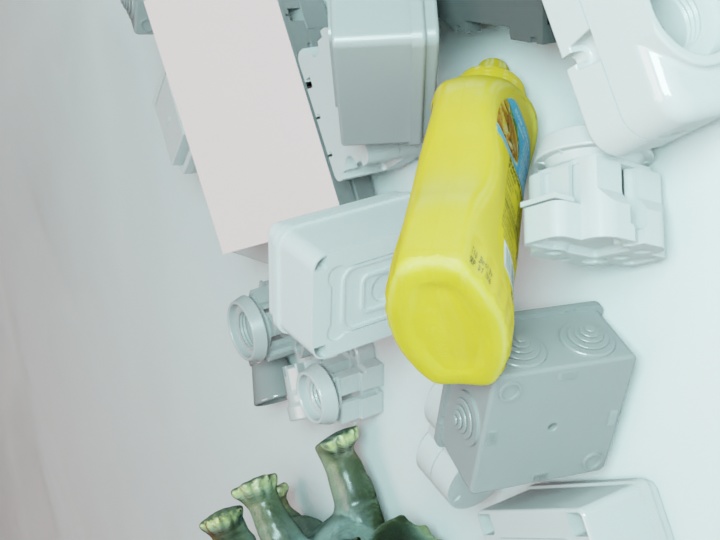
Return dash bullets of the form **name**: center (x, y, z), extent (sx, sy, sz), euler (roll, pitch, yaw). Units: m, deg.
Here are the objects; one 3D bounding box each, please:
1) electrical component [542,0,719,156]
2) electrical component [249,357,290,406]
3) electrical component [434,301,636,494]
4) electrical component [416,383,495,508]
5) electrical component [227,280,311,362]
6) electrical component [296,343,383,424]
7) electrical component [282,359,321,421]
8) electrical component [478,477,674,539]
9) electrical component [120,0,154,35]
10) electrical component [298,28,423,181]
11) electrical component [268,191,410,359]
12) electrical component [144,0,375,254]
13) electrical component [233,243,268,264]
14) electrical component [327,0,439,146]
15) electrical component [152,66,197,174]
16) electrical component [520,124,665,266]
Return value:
- **electrical component**: center (0.128, -0.107, 0.480), extent (0.059, 0.054, 0.095), euler (-28, 79, 61)
- **electrical component**: center (-0.081, 0.084, 0.960), extent (0.044, 0.044, 0.065), euler (-35, 68, 60)
- **electrical component**: center (0.094, 0.070, 0.583), extent (0.048, 0.100, 0.099), euler (-120, 29, -50)
- **electrical component**: center (0.081, 0.098, 0.665), extent (0.073, 0.052, 0.138), euler (46, 140, 42)
- **electrical component**: center (-0.077, 0.045, 0.915), extent (0.078, 0.057, 0.058), euler (53, 145, 34)
- **electrical component**: center (-0.015, 0.091, 0.830), extent (0.048, 0.055, 0.066), euler (35, 132, 50)
- **electrical component**: center (-0.044, 0.100, 0.904), extent (0.040, 0.040, 0.046), euler (-23, 78, 61)
- **electrical component**: center (0.130, 0.179, 0.613), extent (0.109, 0.056, 0.108), euler (-25, 81, 61)
- **electrical component**: center (-0.139, -0.233, 0.850), extent (0.099, 0.100, 0.048), euler (105, 153, -43)
- **electrical component**: center (0.006, -0.110, 0.695), extent (0.050, 0.056, 0.089), euler (-25, 81, 61)
- **electrical component**: center (0.000, 0.000, 0.699), extent (0.057, 0.113, 0.078), euler (36, 133, 46)
- **electrical component**: center (-0.067, -0.117, 0.761), extent (0.105, 0.060, 0.186), euler (-14, 96, 31)
- **electrical component**: center (-0.074, -0.057, 0.870), extent (0.100, 0.048, 0.099), euler (17, 117, 57)
- **electrical component**: center (0.011, -0.141, 0.603), extent (0.108, 0.056, 0.108), euler (85, -178, -67)
- **electrical component**: center (-0.145, -0.141, 0.943), extent (0.096, 0.061, 0.061), euler (64, 150, 18)
- **electrical component**: center (0.114, -0.036, 0.525), extent (0.058, 0.078, 0.057), euler (-15, 70, 53)
